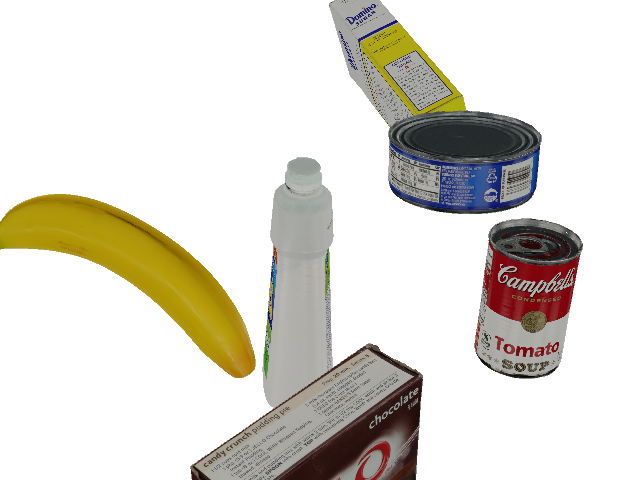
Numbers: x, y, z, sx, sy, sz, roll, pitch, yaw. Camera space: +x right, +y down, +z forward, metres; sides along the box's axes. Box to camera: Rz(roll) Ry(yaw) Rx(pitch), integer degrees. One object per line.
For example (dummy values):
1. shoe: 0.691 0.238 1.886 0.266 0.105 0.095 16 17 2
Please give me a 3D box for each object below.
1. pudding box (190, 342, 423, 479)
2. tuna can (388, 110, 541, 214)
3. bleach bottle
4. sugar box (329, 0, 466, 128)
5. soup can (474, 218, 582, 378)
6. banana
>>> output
1. pudding box: -0.004 0.112 0.483 0.039 0.090 0.113 30 46 33
2. tuna can: 0.081 -0.045 0.607 0.086 0.034 0.086 0 24 0
3. bleach bottle: -0.018 0.034 0.966 0.068 0.251 0.102 1 36 -2
4. sugar box: 0.070 -0.133 0.909 0.048 0.176 0.093 -26 -40 -3
5. soup can: 0.154 0.043 0.801 0.068 0.102 0.068 2 28 -1
6. banana: -0.122 0.019 0.677 0.198 0.070 0.037 25 27 2
